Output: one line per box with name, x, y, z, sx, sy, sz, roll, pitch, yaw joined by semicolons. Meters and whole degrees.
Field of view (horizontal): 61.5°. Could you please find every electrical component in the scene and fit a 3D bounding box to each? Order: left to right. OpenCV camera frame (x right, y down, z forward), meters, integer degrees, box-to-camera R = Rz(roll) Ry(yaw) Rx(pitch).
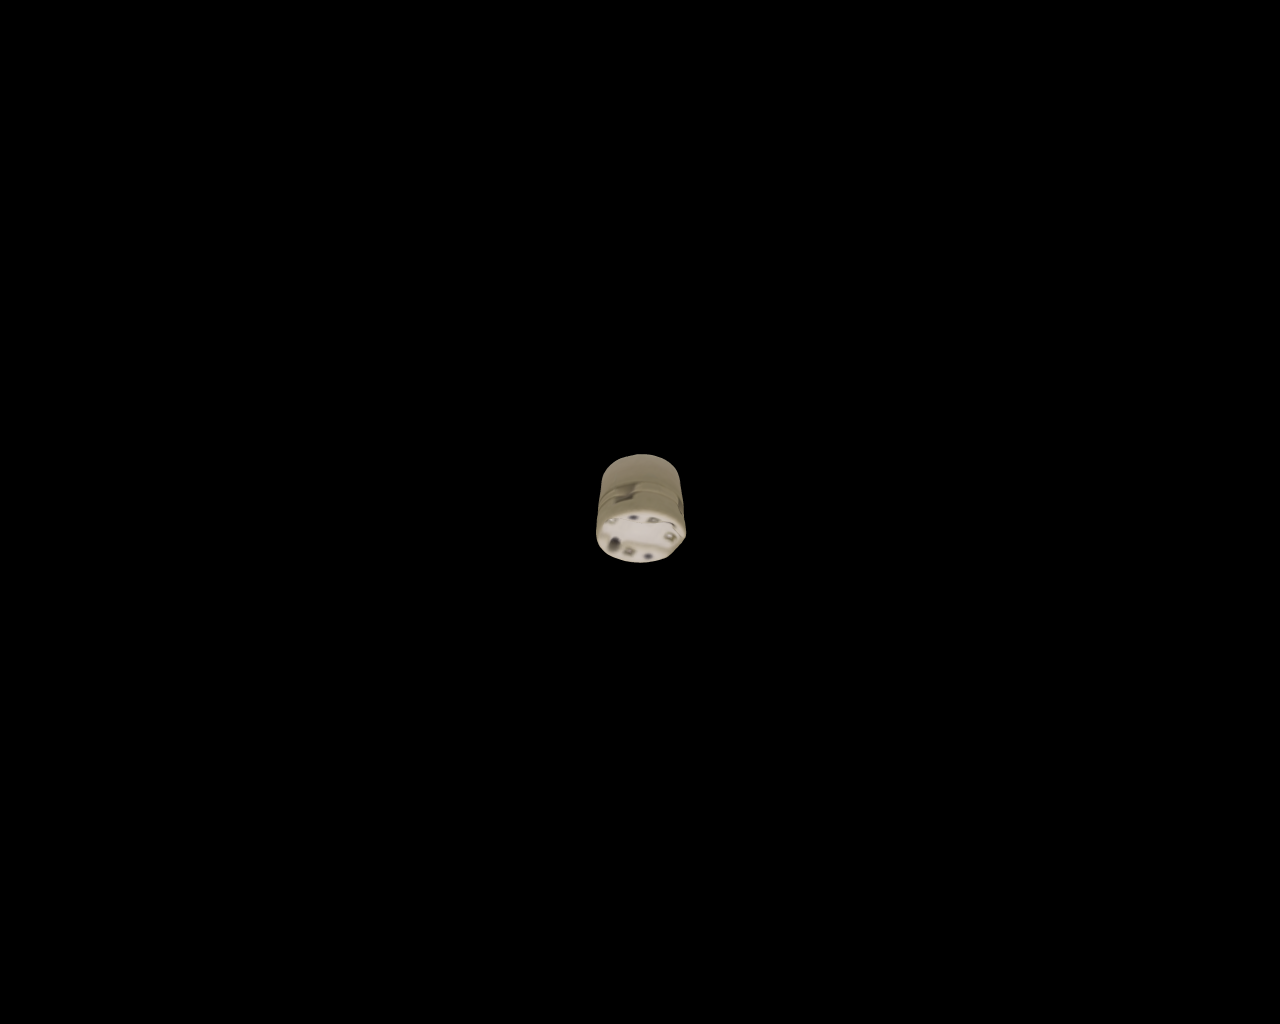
electrical component;0.001;-0.003;0.650;0.055;0.047;0.055;0;-39;0
